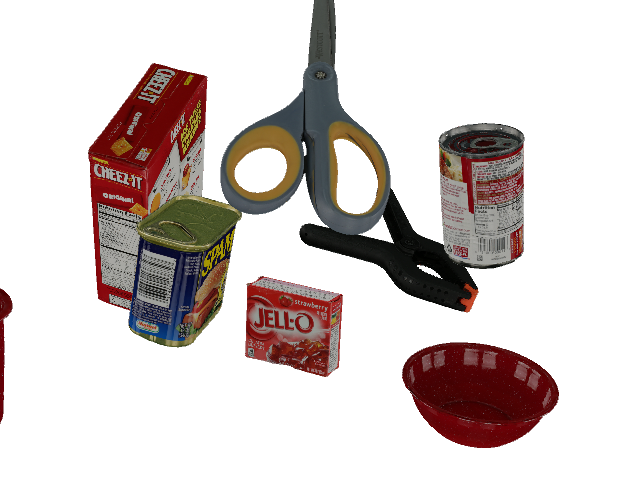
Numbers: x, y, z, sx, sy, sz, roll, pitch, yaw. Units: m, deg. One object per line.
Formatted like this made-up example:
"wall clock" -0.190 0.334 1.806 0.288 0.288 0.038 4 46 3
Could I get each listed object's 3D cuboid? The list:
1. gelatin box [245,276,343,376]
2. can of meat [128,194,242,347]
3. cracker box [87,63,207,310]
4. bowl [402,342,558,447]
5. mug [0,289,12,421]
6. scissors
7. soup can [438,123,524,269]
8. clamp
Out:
"gelatin box" -0.026 0.078 0.977 0.089 0.073 0.030 11 19 25
"can of meat" -0.103 0.022 0.804 0.057 0.084 0.102 15 21 9
"cracker box" -0.182 -0.054 1.135 0.072 0.214 0.164 15 45 8
"bowl" 0.163 0.168 1.113 0.162 0.055 0.162 3 24 -2
"mug" -0.241 0.078 0.634 0.093 0.081 0.117 20 24 36
"scissors" -0.018 -0.080 0.588 0.096 0.202 0.016 -8 -39 -12
"soup can" 0.133 -0.036 0.871 0.068 0.102 0.068 -5 26 2
"clamp" 0.088 0.016 1.244 0.164 0.036 0.210 -22 52 -39
